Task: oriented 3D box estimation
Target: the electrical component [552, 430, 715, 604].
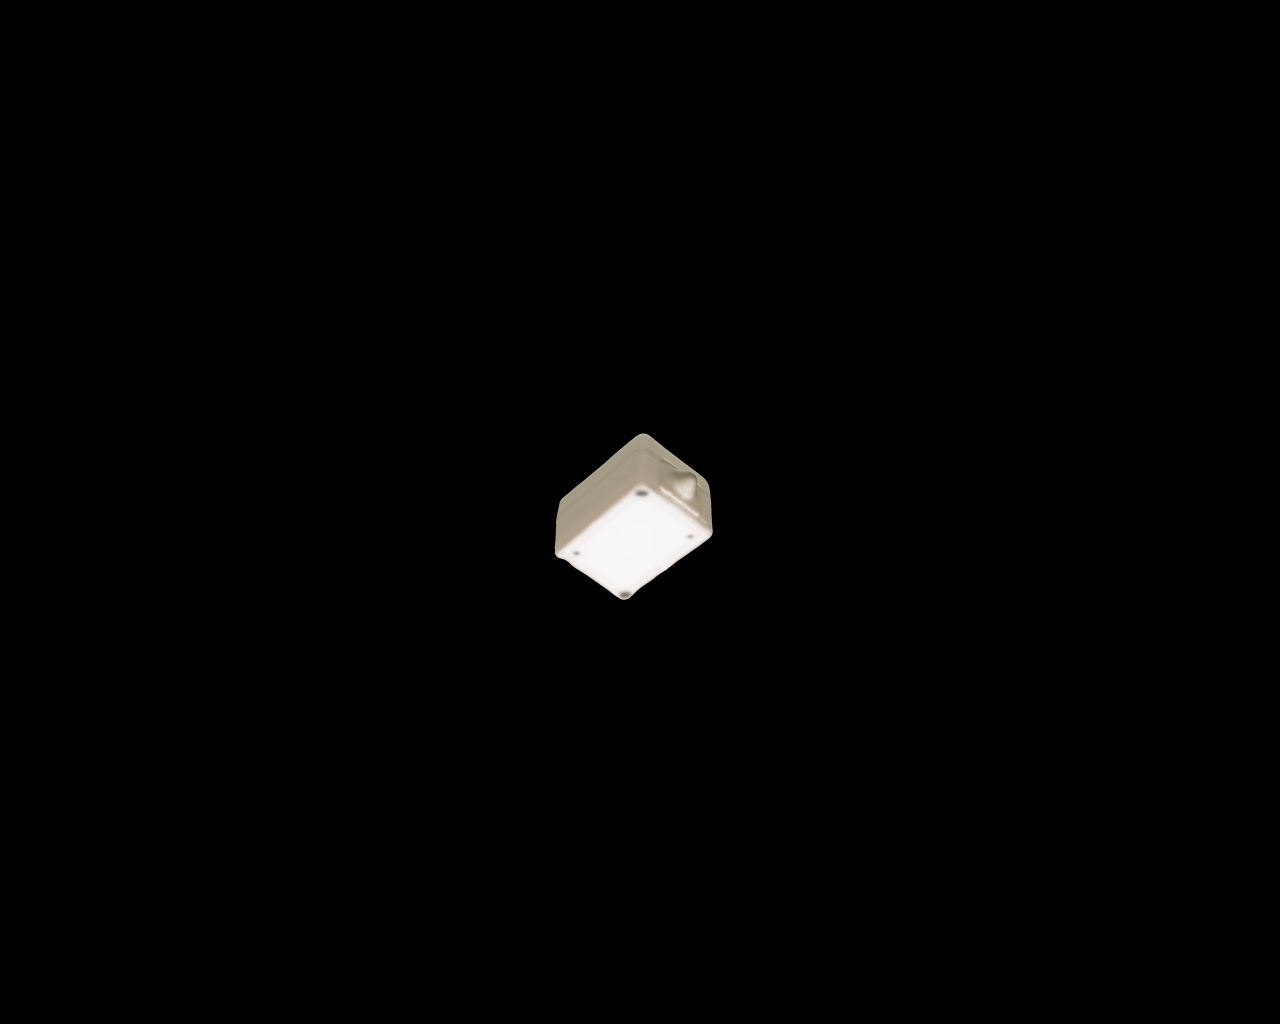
[{"bbox_3d":[0.001,-0.003,0.650,0.061,0.061,0.096,36,-58,-27],"label":"electrical component"}]
